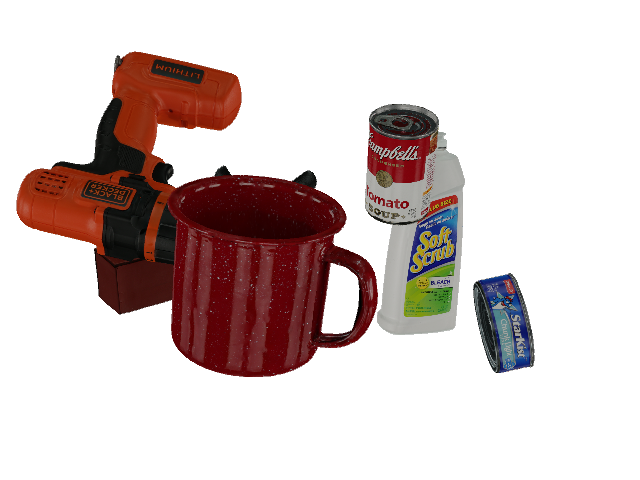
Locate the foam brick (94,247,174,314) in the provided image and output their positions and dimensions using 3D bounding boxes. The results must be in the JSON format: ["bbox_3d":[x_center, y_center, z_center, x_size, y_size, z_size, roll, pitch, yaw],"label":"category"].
[{"bbox_3d":[-0.169,0.029,1.016,0.078,0.051,0.053,-15,25,-30],"label":"foam brick"}]

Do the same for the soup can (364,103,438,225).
[{"bbox_3d":[0.079,-0.075,1.058,0.068,0.102,0.068,1,35,-1],"label":"soup can"}]

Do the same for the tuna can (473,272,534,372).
[{"bbox_3d":[0.162,0.074,0.950,0.034,0.086,0.086,-12,0,0],"label":"tuna can"}]

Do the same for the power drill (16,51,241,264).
[{"bbox_3d":[-0.118,-0.062,0.828,0.184,0.187,0.057,14,-44,1],"label":"power drill"}]

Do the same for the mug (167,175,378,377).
[{"bbox_3d":[-0.026,0.022,0.563,0.117,0.081,0.093,14,24,16],"label":"mug"}]

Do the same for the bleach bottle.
[{"bbox_3d":[0.128,-0.011,1.341,0.102,0.251,0.068,-3,16,-17],"label":"bleach bottle"}]

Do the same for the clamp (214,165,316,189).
[{"bbox_3d":[-0.064,-0.030,1.206,0.120,0.039,0.171,-7,42,4],"label":"clamp"}]
